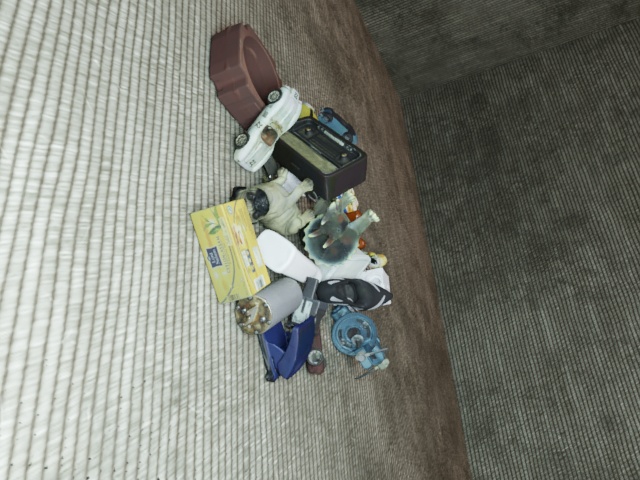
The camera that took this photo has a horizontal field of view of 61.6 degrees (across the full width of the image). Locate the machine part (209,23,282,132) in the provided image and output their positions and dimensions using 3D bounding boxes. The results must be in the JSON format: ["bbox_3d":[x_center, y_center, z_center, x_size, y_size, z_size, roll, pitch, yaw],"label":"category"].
[{"bbox_3d":[-0.164,-0.360,1.212,0.200,0.087,0.201,46,36,-54],"label":"machine part"}]

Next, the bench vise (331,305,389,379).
[{"bbox_3d":[0.110,0.279,1.408,0.223,0.129,0.241,63,4,-10],"label":"bench vise"}]

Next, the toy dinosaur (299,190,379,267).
[{"bbox_3d":[0.010,-0.025,1.333,0.131,0.192,0.405,49,-16,-10],"label":"toy dinosaur"}]

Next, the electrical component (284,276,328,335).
[{"bbox_3d":[-0.026,0.142,1.174,0.047,0.075,0.119,28,73,-63],"label":"electrical component"}]

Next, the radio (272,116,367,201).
[{"bbox_3d":[-0.005,-0.192,1.217,0.230,0.131,0.073,43,-32,34],"label":"radio"}]

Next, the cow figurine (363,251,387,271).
[{"bbox_3d":[0.131,0.086,1.624,0.167,0.068,0.098,-49,122,-25],"label":"cow figurine"}]

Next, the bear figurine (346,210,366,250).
[{"bbox_3d":[0.091,0.000,1.596,0.195,0.132,0.120,39,56,-51],"label":"bear figurine"}]

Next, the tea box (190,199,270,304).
[{"bbox_3d":[-0.158,0.018,0.966,0.098,0.068,0.169,-29,102,-71],"label":"tea box"}]

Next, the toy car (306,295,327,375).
[{"bbox_3d":[-0.019,0.207,1.234,0.089,0.053,0.202,68,13,-67],"label":"toy car"}]

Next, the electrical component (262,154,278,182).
[{"bbox_3d":[-0.130,-0.179,1.239,0.102,0.045,0.078,68,-8,-27],"label":"electrical component"}]

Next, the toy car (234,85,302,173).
[{"bbox_3d":[-0.110,-0.239,1.152,0.056,0.201,0.073,36,-2,35],"label":"toy car"}]

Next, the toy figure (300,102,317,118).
[{"bbox_3d":[-0.031,-0.319,1.558,0.180,0.082,0.089,60,22,-43],"label":"toy figure"}]

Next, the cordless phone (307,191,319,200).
[{"bbox_3d":[-0.055,-0.132,1.382,0.146,0.089,0.184,54,39,-46],"label":"cordless phone"}]

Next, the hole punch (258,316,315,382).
[{"bbox_3d":[-0.057,0.213,1.077,0.142,0.092,0.115,-17,96,-74],"label":"hole punch"}]

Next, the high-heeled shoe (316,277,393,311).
[{"bbox_3d":[0.100,0.129,1.343,0.145,0.249,0.086,148,-61,-64],"label":"high-heeled shoe"}]

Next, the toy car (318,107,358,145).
[{"bbox_3d":[0.041,-0.346,1.737,0.161,0.103,0.109,37,25,-19],"label":"toy car"}]

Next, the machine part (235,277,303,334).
[{"bbox_3d":[-0.096,0.126,1.048,0.243,0.079,0.079,-22,96,-72],"label":"machine part"}]

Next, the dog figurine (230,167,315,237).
[{"bbox_3d":[-0.115,-0.053,1.142,0.190,0.121,0.172,-33,129,-43],"label":"dog figurine"}]

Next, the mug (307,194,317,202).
[{"bbox_3d":[-0.003,-0.168,1.541,0.109,0.081,0.107,60,10,-12],"label":"mug"}]
